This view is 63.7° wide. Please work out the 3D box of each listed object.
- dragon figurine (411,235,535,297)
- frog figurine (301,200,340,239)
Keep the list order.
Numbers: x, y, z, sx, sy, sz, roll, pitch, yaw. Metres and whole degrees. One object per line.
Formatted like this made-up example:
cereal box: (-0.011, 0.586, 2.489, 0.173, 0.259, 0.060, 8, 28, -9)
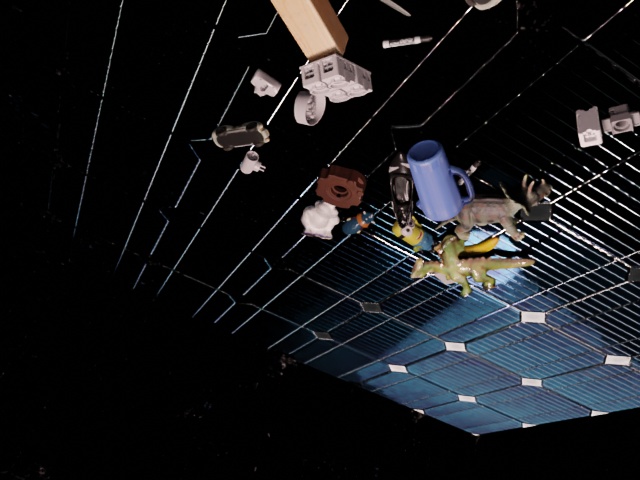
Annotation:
dragon figurine: (0.517, 0.069, 1.814, 0.407, 0.125, 0.239, -23, -53, 22)
frog figurine: (0.006, -0.094, 1.875, 0.138, 0.157, 0.124, 18, 20, 11)
